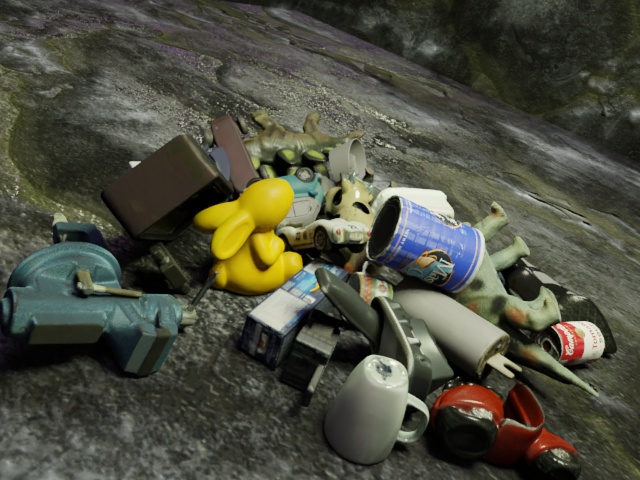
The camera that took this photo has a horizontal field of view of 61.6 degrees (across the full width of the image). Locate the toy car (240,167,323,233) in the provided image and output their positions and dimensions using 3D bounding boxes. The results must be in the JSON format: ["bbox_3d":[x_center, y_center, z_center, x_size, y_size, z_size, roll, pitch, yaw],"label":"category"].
[{"bbox_3d":[-0.059,-0.056,0.949,0.162,0.109,0.103,-12,57,-28],"label":"toy car"}]

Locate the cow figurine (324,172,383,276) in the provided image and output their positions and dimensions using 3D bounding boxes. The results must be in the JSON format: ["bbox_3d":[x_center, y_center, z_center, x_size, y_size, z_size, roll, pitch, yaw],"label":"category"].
[{"bbox_3d":[0.062,-0.032,0.932,0.085,0.127,0.195,29,18,-41],"label":"cow figurine"}]

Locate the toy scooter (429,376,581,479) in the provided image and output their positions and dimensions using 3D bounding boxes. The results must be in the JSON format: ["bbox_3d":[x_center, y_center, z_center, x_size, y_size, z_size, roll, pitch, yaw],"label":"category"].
[{"bbox_3d":[0.222,0.217,0.663,0.184,0.075,0.135,21,28,-1],"label":"toy scooter"}]

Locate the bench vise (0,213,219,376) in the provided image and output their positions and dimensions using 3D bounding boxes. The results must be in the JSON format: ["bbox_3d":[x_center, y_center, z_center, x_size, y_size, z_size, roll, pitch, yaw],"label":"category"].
[{"bbox_3d":[-0.265,0.048,0.643,0.223,0.128,0.241,-3,39,-37],"label":"bench vise"}]

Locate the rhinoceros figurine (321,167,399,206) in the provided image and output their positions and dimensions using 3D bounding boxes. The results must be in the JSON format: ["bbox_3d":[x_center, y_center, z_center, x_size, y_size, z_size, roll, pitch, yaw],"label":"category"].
[{"bbox_3d":[0.072,-0.088,1.068,0.190,0.112,0.073,16,57,-30],"label":"rhinoceros figurine"}]

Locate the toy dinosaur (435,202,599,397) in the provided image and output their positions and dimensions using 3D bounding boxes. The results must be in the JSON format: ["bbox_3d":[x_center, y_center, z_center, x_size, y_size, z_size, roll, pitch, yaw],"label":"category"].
[{"bbox_3d":[0.255,0.085,0.853,0.131,0.192,0.405,38,30,-38],"label":"toy dinosaur"}]

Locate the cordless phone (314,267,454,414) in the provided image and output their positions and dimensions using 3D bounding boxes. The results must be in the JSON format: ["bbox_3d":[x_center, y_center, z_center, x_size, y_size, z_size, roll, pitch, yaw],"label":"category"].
[{"bbox_3d":[0.067,0.113,0.657,0.184,0.089,0.147,43,14,-32],"label":"cordless phone"}]

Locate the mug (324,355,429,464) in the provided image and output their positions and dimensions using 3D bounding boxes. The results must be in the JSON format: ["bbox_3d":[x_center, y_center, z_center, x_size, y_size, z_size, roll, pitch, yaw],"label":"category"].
[{"bbox_3d":[0.068,0.186,0.596,0.110,0.107,0.081,17,30,3],"label":"mug"}]

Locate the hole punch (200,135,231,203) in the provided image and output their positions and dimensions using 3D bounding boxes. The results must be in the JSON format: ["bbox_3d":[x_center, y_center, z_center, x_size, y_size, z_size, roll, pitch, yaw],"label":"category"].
[{"bbox_3d":[-0.188,-0.090,0.910,0.092,0.142,0.116,18,43,4],"label":"hole punch"}]

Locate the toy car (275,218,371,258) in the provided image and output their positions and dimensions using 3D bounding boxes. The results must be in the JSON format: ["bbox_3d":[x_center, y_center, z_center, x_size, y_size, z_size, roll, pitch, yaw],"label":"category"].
[{"bbox_3d":[-0.002,-0.003,0.841,0.073,0.056,0.202,2,-7,-33],"label":"toy car"}]

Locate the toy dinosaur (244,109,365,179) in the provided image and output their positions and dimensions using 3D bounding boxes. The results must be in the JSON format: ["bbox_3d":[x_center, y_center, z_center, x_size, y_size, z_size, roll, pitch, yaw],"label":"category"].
[{"bbox_3d":[-0.090,-0.193,1.163,0.471,0.105,0.199,-14,45,-27],"label":"toy dinosaur"}]

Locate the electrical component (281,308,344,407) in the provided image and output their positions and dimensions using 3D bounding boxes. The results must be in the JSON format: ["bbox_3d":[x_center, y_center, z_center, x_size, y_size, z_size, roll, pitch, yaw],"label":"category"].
[{"bbox_3d":[-0.014,0.147,0.653,0.048,0.074,0.119,24,32,8],"label":"electrical component"}]

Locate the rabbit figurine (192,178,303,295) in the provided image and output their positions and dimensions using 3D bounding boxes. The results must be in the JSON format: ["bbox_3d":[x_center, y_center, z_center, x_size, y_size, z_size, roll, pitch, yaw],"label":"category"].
[{"bbox_3d":[-0.101,-0.014,0.780,0.162,0.173,0.122,-1,38,-38],"label":"rabbit figurine"}]

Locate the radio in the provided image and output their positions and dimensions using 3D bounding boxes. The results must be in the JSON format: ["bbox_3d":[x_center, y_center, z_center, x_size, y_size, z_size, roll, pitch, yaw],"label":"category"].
[{"bbox_3d":[-0.194,-0.063,0.728,0.073,0.131,0.229,53,-4,-3],"label":"radio"}]

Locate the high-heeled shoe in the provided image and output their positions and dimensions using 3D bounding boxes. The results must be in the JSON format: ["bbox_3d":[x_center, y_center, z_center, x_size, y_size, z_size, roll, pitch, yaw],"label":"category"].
[{"bbox_3d":[0.417,0.113,0.982,0.249,0.086,0.145,46,4,12],"label":"high-heeled shoe"}]

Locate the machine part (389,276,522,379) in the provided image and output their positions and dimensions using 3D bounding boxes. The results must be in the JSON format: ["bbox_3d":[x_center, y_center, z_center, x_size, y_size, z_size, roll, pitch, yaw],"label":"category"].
[{"bbox_3d":[0.182,0.123,0.781,0.079,0.079,0.244,-11,33,-41],"label":"machine part"}]

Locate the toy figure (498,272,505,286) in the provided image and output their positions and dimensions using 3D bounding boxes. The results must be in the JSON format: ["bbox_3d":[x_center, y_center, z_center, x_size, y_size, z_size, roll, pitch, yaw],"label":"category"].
[{"bbox_3d":[0.286,0.039,1.010,0.058,0.064,0.155,-5,36,-20],"label":"toy figure"}]

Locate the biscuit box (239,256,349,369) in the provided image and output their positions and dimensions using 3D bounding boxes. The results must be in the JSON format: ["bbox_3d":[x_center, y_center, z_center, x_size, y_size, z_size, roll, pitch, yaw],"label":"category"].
[{"bbox_3d":[-0.030,0.092,0.747,0.059,0.062,0.203,27,30,17],"label":"biscuit box"}]

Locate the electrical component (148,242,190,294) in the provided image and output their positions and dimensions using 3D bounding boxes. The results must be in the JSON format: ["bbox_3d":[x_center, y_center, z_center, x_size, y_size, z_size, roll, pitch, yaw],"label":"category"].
[{"bbox_3d":[-0.208,0.033,0.730,0.021,0.093,0.063,-35,49,-11],"label":"electrical component"}]

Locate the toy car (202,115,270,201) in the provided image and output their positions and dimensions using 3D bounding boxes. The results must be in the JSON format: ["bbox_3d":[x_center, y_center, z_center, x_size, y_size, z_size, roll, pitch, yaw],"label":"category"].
[{"bbox_3d":[-0.160,-0.157,1.021,0.089,0.053,0.202,-25,60,-3],"label":"toy car"}]
